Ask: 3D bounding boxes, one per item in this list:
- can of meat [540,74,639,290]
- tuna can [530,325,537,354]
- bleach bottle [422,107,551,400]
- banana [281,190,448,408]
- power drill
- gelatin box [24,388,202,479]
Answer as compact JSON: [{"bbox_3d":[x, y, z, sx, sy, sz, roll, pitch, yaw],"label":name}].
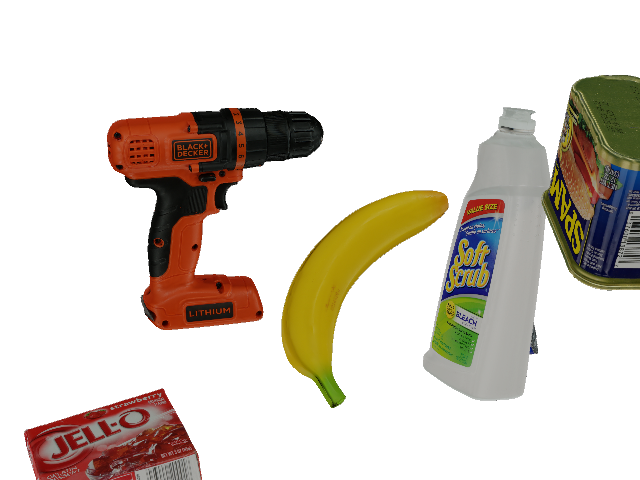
[{"bbox_3d":[0.169,-0.036,0.609,0.057,0.084,0.102,0,37,-5],"label":"can of meat"},{"bbox_3d":[0.221,0.089,1.211,0.034,0.086,0.086,-13,-3,14],"label":"tuna can"},{"bbox_3d":[0.152,0.008,0.943,0.068,0.251,0.103,0,14,-27],"label":"bleach bottle"},{"bbox_3d":[0.023,0.024,0.742,0.069,0.197,0.037,35,-33,-5],"label":"banana"},{"bbox_3d":[-0.087,-0.022,0.922,0.184,0.188,0.057,-5,19,-15],"label":"power drill"},{"bbox_3d":[-0.122,0.127,0.625,0.089,0.030,0.073,-14,27,-18],"label":"gelatin box"}]
